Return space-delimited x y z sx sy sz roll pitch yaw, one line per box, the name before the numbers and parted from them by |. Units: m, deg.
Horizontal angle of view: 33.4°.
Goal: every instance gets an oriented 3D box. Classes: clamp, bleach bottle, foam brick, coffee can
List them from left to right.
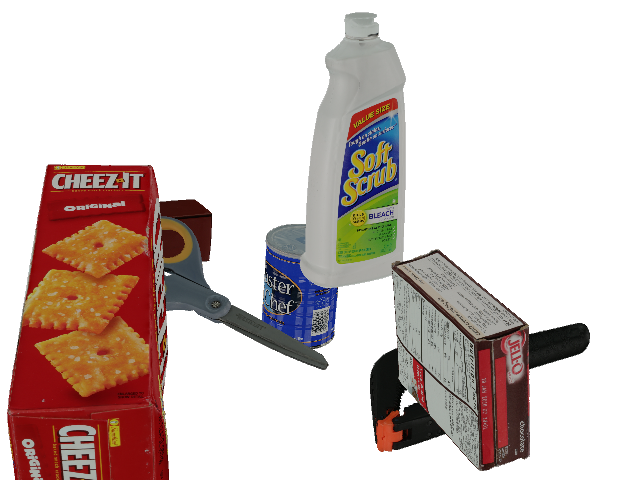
foam brick | -0.154 -0.008 1.070 0.078 0.051 0.053 -6 21 -23
coffee can | -0.026 0.061 1.435 0.103 0.140 0.103 4 24 -2
bleach bottle | 0.031 -0.086 1.005 0.102 0.251 0.068 -10 24 -22
clamp | 0.095 0.094 0.849 0.165 0.036 0.209 21 37 35

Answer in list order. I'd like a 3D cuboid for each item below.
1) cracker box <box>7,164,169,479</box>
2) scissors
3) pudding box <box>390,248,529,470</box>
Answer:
cracker box | -0.118 0.079 0.584 0.072 0.164 0.214 -1 34 -7
scissors | -0.075 0.033 0.787 0.202 0.096 0.016 11 -35 16
pudding box | 0.083 0.069 0.639 0.039 0.090 0.114 -14 27 -19
